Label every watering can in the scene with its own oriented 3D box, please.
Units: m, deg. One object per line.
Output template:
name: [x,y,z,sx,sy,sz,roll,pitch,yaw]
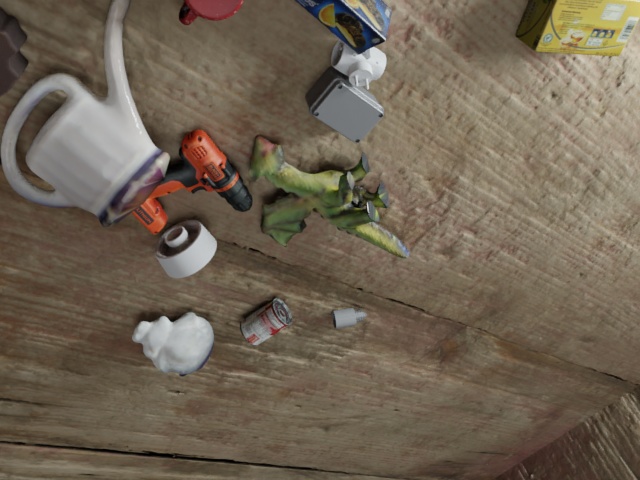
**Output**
watering can: [-0.318,-0.162,0.755,0.222,0.106,0.344,41,108,-16]

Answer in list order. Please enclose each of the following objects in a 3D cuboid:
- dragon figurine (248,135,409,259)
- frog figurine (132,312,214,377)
dragon figurine: [0.003,-0.050,1.000,0.241,0.125,0.402,-15,135,21]
frog figurine: [-0.315,0.215,1.116,0.157,0.123,0.138,42,78,-31]
